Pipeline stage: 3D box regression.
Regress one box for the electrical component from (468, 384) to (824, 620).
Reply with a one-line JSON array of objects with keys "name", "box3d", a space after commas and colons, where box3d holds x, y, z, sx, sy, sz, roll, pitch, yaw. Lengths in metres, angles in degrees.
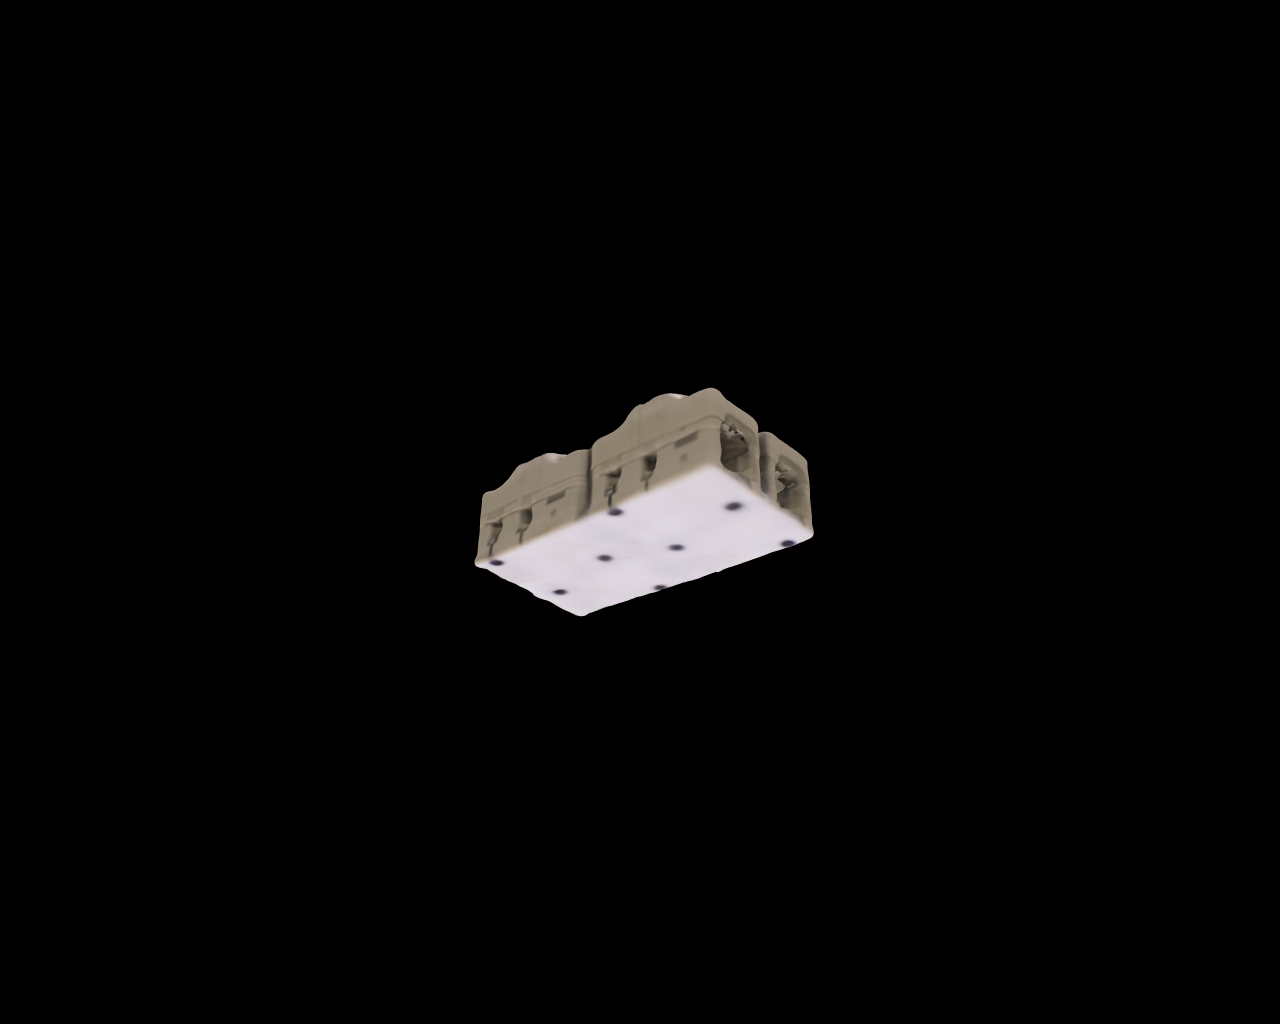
[{"name": "electrical component", "box3d": [0.001, -0.003, 0.650, 0.186, 0.060, 0.105, -22, -36, 34]}]
